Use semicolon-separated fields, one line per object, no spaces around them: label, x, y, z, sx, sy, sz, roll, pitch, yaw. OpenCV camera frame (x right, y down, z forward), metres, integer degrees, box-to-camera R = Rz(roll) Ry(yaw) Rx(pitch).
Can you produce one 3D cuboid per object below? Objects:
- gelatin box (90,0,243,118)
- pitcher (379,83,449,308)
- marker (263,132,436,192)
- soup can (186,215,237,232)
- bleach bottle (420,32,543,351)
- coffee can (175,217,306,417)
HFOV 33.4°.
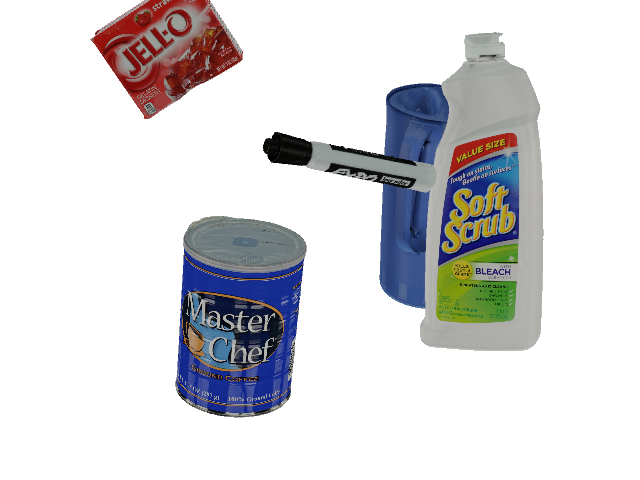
gelatin box;-0.113;-0.144;0.794;0.089;0.073;0.030;-30;20;9
pitcher;0.125;-0.045;1.204;0.149;0.243;0.145;-6;27;-19
marker;0.019;-0.049;0.671;0.120;0.020;0.020;9;-5;-29
soup can;-0.112;0.032;1.172;0.068;0.102;0.068;1;25;-1
bleach bottle;0.127;-0.039;0.862;0.103;0.251;0.068;1;15;20
coffee can;-0.069;0.064;0.911;0.103;0.140;0.103;5;22;-2
